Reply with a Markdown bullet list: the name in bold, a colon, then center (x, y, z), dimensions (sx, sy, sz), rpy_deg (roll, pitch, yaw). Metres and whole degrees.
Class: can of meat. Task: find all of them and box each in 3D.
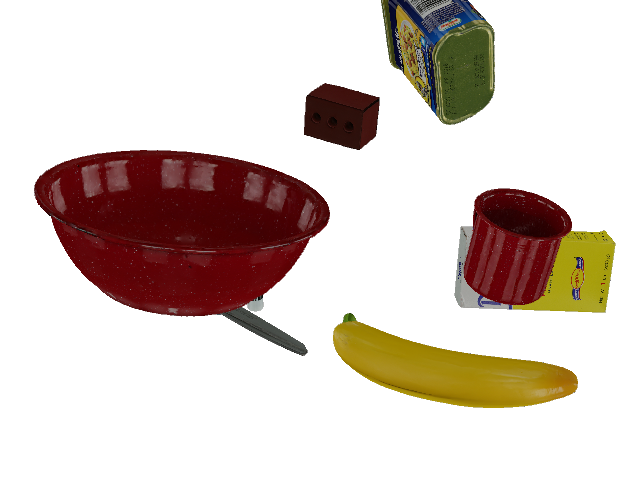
- **can of meat**: center (0.095, -0.154, 0.844), dimensions (0.057, 0.084, 0.102), rpy_deg (-25, -37, -8)

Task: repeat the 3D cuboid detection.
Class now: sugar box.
- **sugar box**: center (0.251, 0.035, 1.261), dimensions (0.176, 0.093, 0.048), rpy_deg (1, 20, -3)

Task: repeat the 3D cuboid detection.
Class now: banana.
- **banana**: center (0.080, 0.086, 0.764), dimensions (0.198, 0.037, 0.069), rpy_deg (15, 36, 33)

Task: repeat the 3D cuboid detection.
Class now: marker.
- **marker**: center (-0.075, 0.027, 1.212), dimensions (0.020, 0.121, 0.020), rpy_deg (0, 33, 0)

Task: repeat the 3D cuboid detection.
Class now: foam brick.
- **foam brick**: center (0.025, -0.149, 1.280), dimensions (0.078, 0.053, 0.051), rpy_deg (17, 33, 22)

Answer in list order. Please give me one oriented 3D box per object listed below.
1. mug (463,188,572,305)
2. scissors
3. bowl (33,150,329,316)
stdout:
- **mug**: center (0.179, 0.001, 1.028), dimensions (0.093, 0.081, 0.117), rpy_deg (-6, 35, -25)
- **scissors**: center (-0.079, 0.038, 0.849), dimensions (0.202, 0.016, 0.096), rpy_deg (17, 30, 22)
- **bowl**: center (-0.078, -0.001, 0.596), dimensions (0.162, 0.055, 0.162), rpy_deg (7, 20, -3)
